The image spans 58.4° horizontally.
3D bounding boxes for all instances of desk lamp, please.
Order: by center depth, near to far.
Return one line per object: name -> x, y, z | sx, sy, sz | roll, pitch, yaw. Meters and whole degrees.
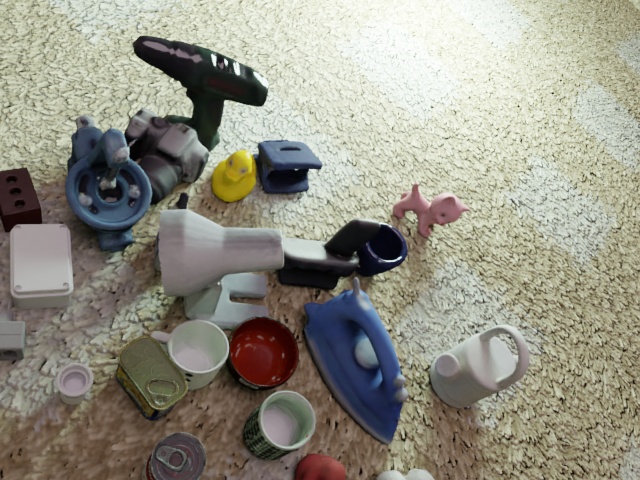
desk lamp -> -0.147, 0.044, 0.842 | 0.204, 0.213, 0.118 | 5, 59, -22

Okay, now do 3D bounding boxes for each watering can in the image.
watering can -> 0.269, 0.210, 0.952 | 0.173, 0.193, 0.101 | -22, 72, -34

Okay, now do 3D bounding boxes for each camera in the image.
camera -> -0.275, -0.138, 0.962 | 0.143, 0.100, 0.137 | 31, 53, -5

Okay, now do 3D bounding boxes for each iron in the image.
iron -> 0.080, 0.188, 0.908 | 0.119, 0.141, 0.258 | -17, 69, -32

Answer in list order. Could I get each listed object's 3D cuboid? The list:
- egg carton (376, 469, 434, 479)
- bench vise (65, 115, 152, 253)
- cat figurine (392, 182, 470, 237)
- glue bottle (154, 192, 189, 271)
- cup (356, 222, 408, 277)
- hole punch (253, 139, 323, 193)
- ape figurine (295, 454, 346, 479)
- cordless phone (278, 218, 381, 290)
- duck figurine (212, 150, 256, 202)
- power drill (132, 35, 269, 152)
egg carton -> 0.132, 0.417, 0.839 | 0.107, 0.069, 0.150 | 6, 59, -22
bench vise -> -0.330, -0.109, 0.844 | 0.122, 0.219, 0.207 | -34, 79, -36
cat figurine -> 0.228, -0.069, 1.149 | 0.128, 0.117, 0.067 | 35, 53, -2
glue bottle -> -0.221, -0.020, 0.871 | 0.037, 0.173, 0.078 | 9, 57, -20
cup -> 0.087, 0.021, 1.042 | 0.118, 0.095, 0.092 | 29, 53, -7
hole punch -> -0.063, -0.151, 1.077 | 0.109, 0.091, 0.101 | -5, 64, -28
ape figurine -> 0.006, 0.338, 0.814 | 0.078, 0.092, 0.076 | -10, 66, -30
cordless phone -> 0.009, 0.003, 0.958 | 0.148, 0.185, 0.094 | 4, 60, -23
duck figurine -> -0.146, -0.128, 1.027 | 0.077, 0.086, 0.105 | 33, 53, -4
power drill -> -0.214, -0.247, 0.989 | 0.230, 0.208, 0.075 | 4, 59, -23
